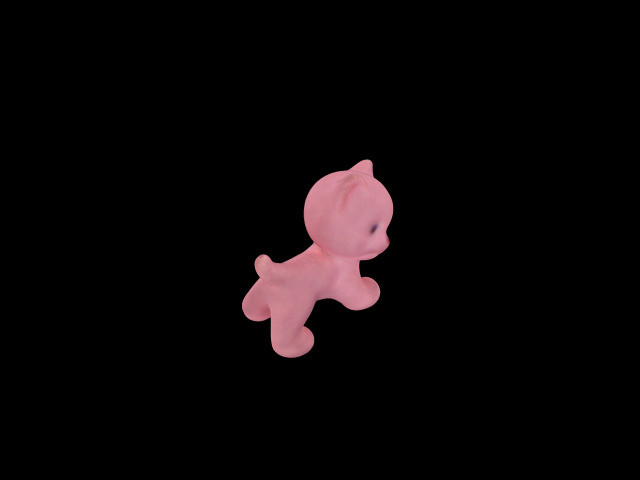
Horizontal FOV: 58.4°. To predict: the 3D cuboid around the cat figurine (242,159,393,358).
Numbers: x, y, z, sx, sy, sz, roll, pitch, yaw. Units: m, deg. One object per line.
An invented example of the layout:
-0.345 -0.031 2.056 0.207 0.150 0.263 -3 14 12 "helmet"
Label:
0.004 0.001 0.400 0.128 0.118 0.067 -33 53 -29 "cat figurine"
